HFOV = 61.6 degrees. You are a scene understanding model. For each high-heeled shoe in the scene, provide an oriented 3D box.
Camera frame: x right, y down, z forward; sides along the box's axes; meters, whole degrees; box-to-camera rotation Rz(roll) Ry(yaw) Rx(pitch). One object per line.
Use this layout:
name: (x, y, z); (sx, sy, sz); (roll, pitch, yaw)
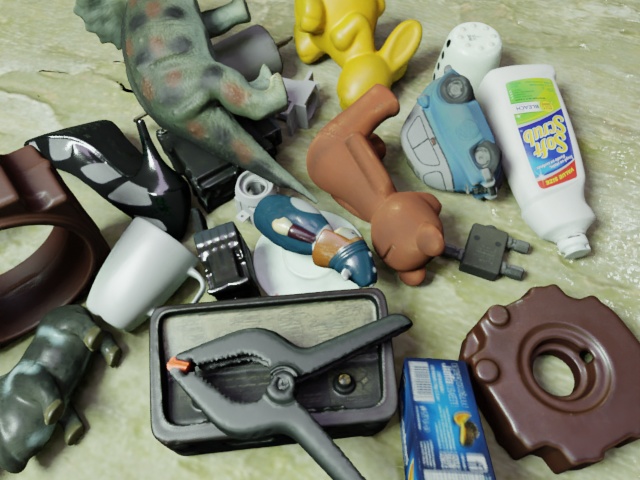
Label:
high-heeled shoe: (-0.261, -0.069, 0.658); (0.249, 0.145, 0.086); (1, 23, 32)

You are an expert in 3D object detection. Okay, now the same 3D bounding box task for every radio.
radio: (-0.044, 0.126, 0.518); (0.230, 0.073, 0.131); (-6, 61, -2)

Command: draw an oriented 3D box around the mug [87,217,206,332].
mug: (-0.183, 0.048, 0.571); (0.109, 0.081, 0.107); (36, 76, 1)

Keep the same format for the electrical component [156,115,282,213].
electrical component: (-0.117, -0.115, 0.668); (0.134, 0.058, 0.115); (-34, 67, -16)

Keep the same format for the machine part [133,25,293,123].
machine part: (-0.138, -0.216, 0.713); (0.243, 0.079, 0.079); (-33, 65, -17)

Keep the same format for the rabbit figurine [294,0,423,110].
rabbit figurine: (0.051, -0.248, 0.725); (0.162, 0.122, 0.173); (-10, 74, -15)

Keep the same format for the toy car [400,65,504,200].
toy car: (0.152, -0.115, 0.646); (0.103, 0.109, 0.161); (-21, 72, 15)

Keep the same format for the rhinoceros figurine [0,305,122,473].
rhinoceros figurine: (-0.279, 0.146, 0.513); (0.112, 0.073, 0.190); (22, 63, 12)

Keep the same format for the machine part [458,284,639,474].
machine part: (0.230, 0.129, 0.522); (0.179, 0.056, 0.179); (0, 61, 0)

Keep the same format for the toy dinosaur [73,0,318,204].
toy dinosaur: (-0.153, -0.200, 0.607); (0.192, 0.131, 0.405); (-21, 75, 0)

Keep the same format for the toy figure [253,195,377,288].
toy figure: (-0.002, 0.000, 0.564); (0.155, 0.057, 0.064); (27, 38, 27)

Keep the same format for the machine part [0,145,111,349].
machine part: (-0.318, 0.020, 0.512); (0.201, 0.200, 0.087); (-36, 68, -18)

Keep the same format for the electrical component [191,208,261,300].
electrical component: (-0.103, 0.015, 0.583); (0.048, 0.074, 0.119); (-18, 59, -1)

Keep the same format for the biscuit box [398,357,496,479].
biscuit box: (0.103, 0.188, 0.441); (0.059, 0.062, 0.203); (3, 32, 1)

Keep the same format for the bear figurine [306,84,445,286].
bear figurine: (0.080, -0.057, 0.597); (0.132, 0.120, 0.196); (-38, 68, -23)

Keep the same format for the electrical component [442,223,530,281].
electrical component: (0.186, 0.011, 0.609); (0.094, 0.021, 0.063); (17, 62, 12)
